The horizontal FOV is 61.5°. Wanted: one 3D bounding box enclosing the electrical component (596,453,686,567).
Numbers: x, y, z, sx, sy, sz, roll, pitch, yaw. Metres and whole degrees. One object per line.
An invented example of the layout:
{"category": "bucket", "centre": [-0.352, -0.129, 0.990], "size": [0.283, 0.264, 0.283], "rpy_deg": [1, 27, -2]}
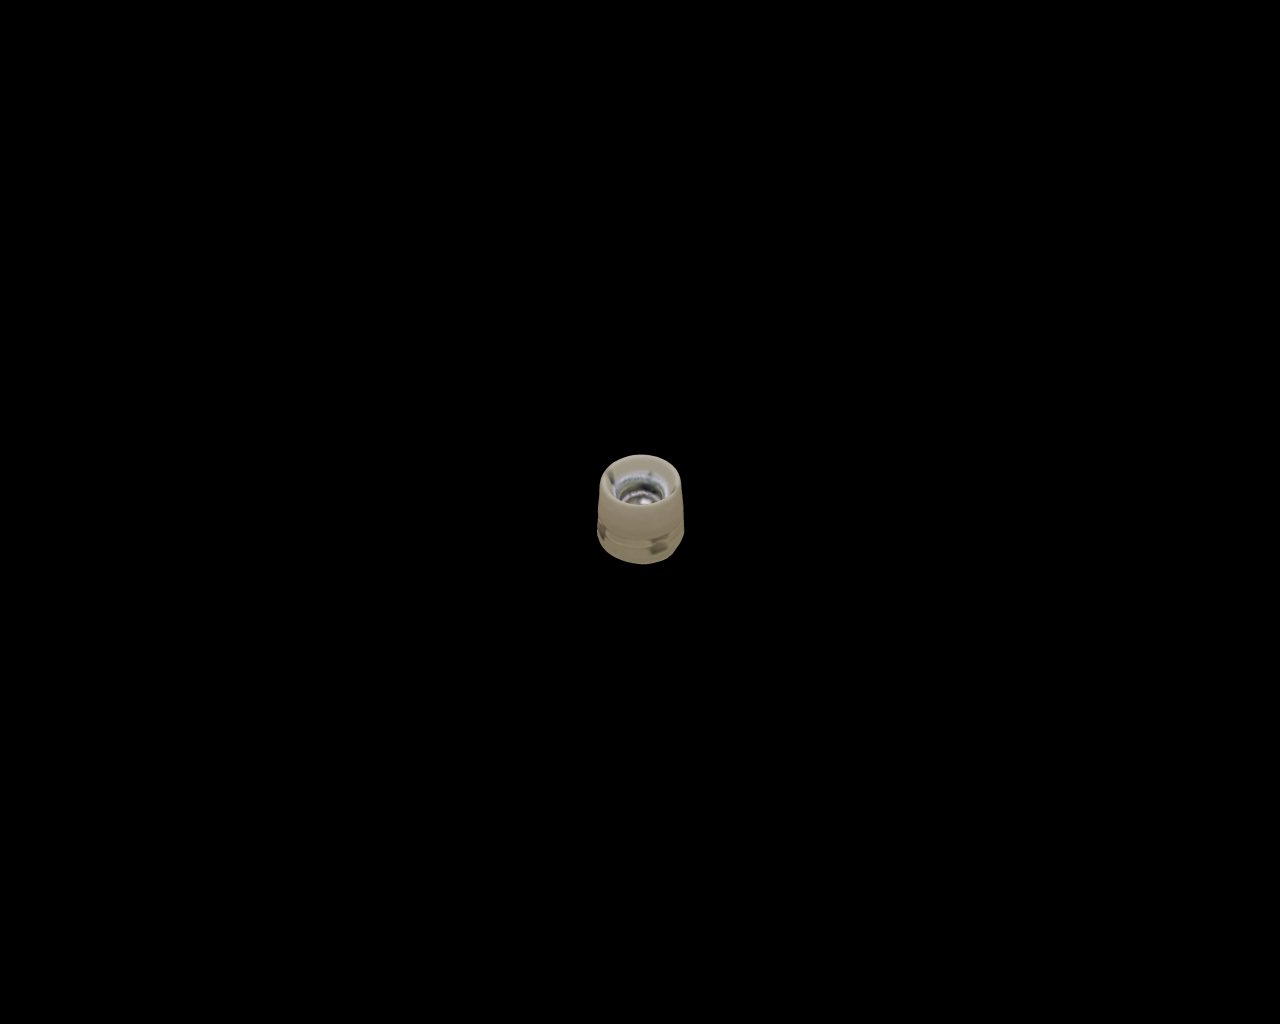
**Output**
{"category": "electrical component", "centre": [0.001, -0.003, 0.650], "size": [0.055, 0.047, 0.055], "rpy_deg": [0, 44, 0]}
